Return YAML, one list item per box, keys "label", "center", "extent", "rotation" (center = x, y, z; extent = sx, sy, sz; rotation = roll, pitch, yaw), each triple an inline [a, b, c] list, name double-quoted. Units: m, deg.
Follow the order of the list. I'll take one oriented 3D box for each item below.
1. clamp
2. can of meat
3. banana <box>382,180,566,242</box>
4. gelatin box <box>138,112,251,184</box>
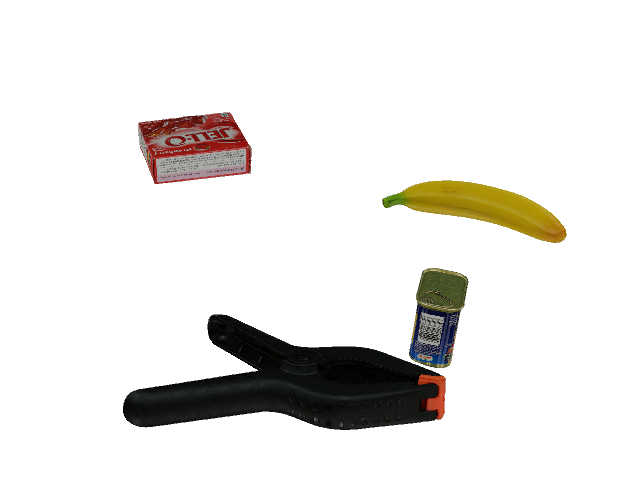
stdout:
- label: "clamp"
  center: [-0.016, 0.095, 0.759]
  extent: [0.210, 0.036, 0.164]
  rotation: [3, 19, 9]
- label: "can of meat"
  center: [0.141, 0.094, 1.292]
  extent: [0.057, 0.084, 0.102]
  rotation: [11, 25, 7]
- label: "banana"
  center: [0.168, -0.032, 1.128]
  extent: [0.198, 0.037, 0.069]
  rotation: [10, 39, 25]
- label: "gelatin box"
  center: [-0.113, -0.084, 0.954]
  extent: [0.089, 0.030, 0.073]
  rotation: [-9, 33, -15]
